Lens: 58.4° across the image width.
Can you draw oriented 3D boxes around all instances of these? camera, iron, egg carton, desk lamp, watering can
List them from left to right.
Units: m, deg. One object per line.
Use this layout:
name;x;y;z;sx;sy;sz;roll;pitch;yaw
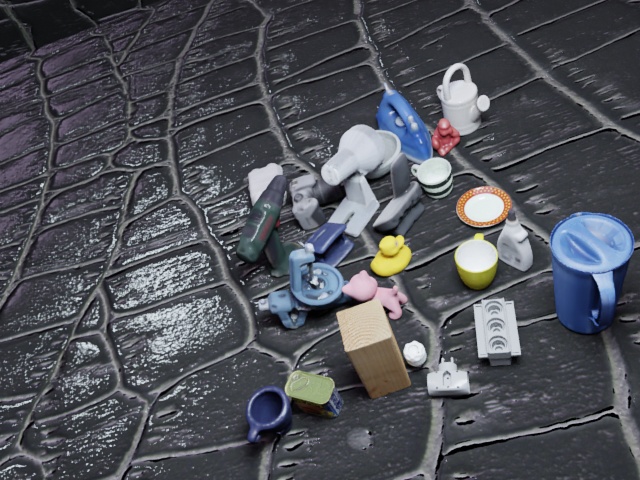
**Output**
egg carton;-0.151;-0.153;1.641;0.107;0.070;0.150;-19;47;6
camera;-0.009;-0.121;1.536;0.136;0.101;0.143;-16;47;8
desk lamp;0.084;-0.154;1.450;0.117;0.214;0.203;17;59;32
iron;0.237;-0.327;1.586;0.118;0.142;0.257;-26;47;-1
watering can;0.382;-0.385;1.542;0.172;0.194;0.101;16;59;32

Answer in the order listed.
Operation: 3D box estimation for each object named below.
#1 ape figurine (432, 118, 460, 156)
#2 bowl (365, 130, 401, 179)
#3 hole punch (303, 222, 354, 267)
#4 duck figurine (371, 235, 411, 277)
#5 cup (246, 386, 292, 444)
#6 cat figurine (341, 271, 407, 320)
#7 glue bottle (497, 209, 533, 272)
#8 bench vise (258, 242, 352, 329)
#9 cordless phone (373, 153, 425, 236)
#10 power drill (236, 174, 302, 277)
ape figurine;0.337;-0.287;1.547;0.077;0.092;0.076;-7;49;16
bowl;0.146;-0.222;1.579;0.167;0.075;0.167;-11;48;13
hole punch;0.013;0.005;1.426;0.100;0.091;0.109;27;65;37
duck figurine;0.162;0.030;1.349;0.104;0.086;0.077;-34;47;-8
cup;-0.099;0.368;1.158;0.091;0.095;0.118;12;57;30
cat figurine;0.119;0.114;1.272;0.127;0.118;0.067;4;53;25
glue bottle;0.413;-0.006;1.220;0.037;0.173;0.077;-42;49;-15
bench vise;-0.042;0.108;1.271;0.207;0.220;0.121;-33;47;-8
cordless phone;0.180;-0.112;1.395;0.093;0.185;0.148;19;61;34
power drill;-0.116;-0.017;1.415;0.075;0.209;0.230;11;56;29
